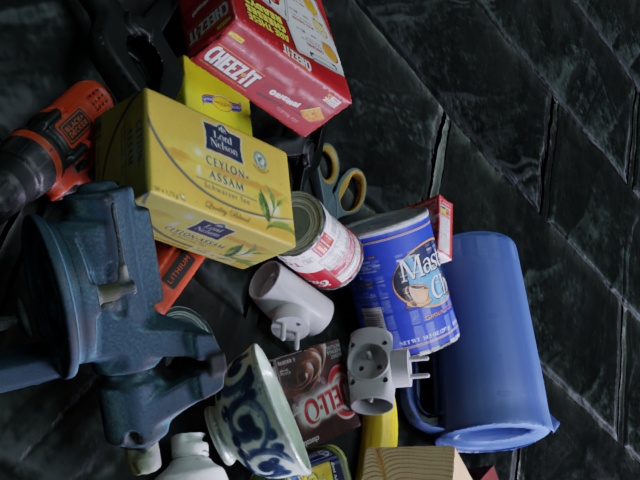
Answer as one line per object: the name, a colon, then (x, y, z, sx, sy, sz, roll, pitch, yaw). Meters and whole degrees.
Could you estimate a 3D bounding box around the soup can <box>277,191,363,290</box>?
soup can: (-0.007, 0.001, 1.036, 0.102, 0.069, 0.068, 42, 43, -59)

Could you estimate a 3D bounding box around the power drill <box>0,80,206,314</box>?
power drill: (-0.185, -0.019, 0.871, 0.187, 0.057, 0.184, 55, 40, -21)

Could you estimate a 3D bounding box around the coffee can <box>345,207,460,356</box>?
coffee can: (0.082, 0.046, 1.130, 0.102, 0.103, 0.140, -26, 103, -53)

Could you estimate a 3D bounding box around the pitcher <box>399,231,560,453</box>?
pitcher: (0.177, 0.116, 1.228, 0.149, 0.145, 0.243, 35, 45, -54)

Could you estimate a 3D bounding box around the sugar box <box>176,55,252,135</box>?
sugar box: (-0.104, -0.077, 1.008, 0.093, 0.048, 0.176, 10, 67, -50)

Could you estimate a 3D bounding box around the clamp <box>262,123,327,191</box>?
clamp: (-0.027, -0.092, 1.091, 0.120, 0.039, 0.171, 85, 15, -47)

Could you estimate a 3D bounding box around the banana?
banana: (0.050, 0.222, 1.081, 0.069, 0.037, 0.197, 41, 47, -46)

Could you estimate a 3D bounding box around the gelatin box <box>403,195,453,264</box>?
gelatin box: (0.107, -0.003, 1.206, 0.030, 0.089, 0.073, 30, 53, -38)

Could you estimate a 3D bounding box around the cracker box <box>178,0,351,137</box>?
cracker box: (-0.065, -0.225, 1.050, 0.164, 0.072, 0.214, 29, 35, -41)

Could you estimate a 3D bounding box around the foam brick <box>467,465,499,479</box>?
foam brick: (0.155, 0.283, 1.159, 0.052, 0.078, 0.051, -27, 96, -55)

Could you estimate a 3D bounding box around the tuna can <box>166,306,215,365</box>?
tuna can: (-0.127, 0.100, 0.914, 0.086, 0.034, 0.086, 24, 57, -44)

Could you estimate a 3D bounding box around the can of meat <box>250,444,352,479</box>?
can of meat: (-0.013, 0.248, 0.978, 0.083, 0.058, 0.102, -6, 81, -51)

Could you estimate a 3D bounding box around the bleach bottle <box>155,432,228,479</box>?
bleach bottle: (-0.103, 0.279, 0.847, 0.102, 0.068, 0.251, 19, 59, -50)

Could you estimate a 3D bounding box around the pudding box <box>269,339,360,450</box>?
pudding box: (-0.013, 0.152, 1.031, 0.113, 0.039, 0.090, -11, 84, -53)

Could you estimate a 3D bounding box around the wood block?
wood block: (0.112, 0.288, 1.038, 0.206, 0.090, 0.090, 60, 32, -47)

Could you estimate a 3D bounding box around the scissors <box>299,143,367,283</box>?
scissors: (-0.004, -0.033, 1.140, 0.096, 0.016, 0.201, 57, 39, -16)

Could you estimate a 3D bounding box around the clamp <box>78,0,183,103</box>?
clamp: (-0.176, -0.188, 0.938, 0.164, 0.036, 0.210, 23, 41, -41)
